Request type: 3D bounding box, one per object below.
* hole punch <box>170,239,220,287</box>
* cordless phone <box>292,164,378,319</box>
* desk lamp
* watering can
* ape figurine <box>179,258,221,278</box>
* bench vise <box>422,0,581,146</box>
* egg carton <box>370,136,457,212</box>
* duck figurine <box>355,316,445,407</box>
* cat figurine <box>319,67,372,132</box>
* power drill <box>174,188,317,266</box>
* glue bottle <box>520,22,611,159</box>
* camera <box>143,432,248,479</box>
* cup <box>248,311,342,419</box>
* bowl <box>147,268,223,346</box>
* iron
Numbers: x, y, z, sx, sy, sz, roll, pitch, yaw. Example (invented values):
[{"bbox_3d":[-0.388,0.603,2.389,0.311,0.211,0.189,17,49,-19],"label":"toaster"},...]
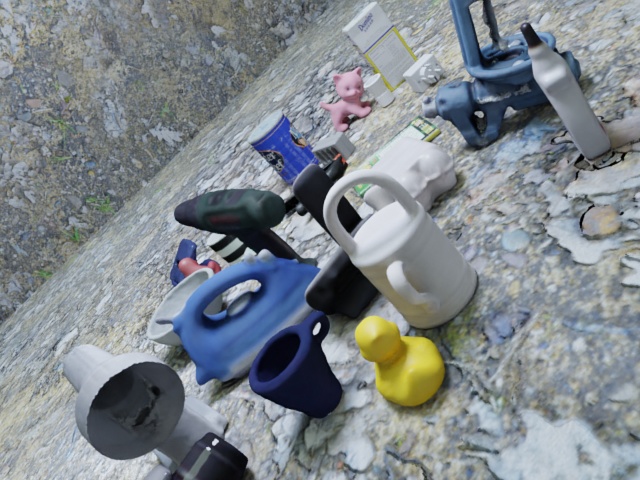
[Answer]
[{"bbox_3d":[-0.287,0.059,1.245,0.101,0.091,0.108,-50,25,-15],"label":"hole punch"},{"bbox_3d":[0.007,0.003,0.761,0.148,0.185,0.094,-51,25,-17],"label":"cordless phone"},{"bbox_3d":[-0.229,0.219,0.738,0.118,0.214,0.202,-53,26,-21],"label":"desk lamp"},{"bbox_3d":[0.079,-0.001,0.643,0.101,0.194,0.172,-43,24,0],"label":"watering can"},{"bbox_3d":[-0.246,0.070,1.163,0.077,0.092,0.076,-36,25,17],"label":"ape figurine"},{"bbox_3d":[0.222,-0.246,0.792,0.207,0.220,0.121,-37,25,15],"label":"bench vise"},{"bbox_3d":[0.138,-0.100,0.868,0.107,0.069,0.150,-44,24,-2],"label":"egg carton"},{"bbox_3d":[0.074,0.117,0.592,0.077,0.086,0.104,-45,24,-3],"label":"duck figurine"},{"bbox_3d":[0.058,-0.330,1.315,0.127,0.118,0.067,-33,26,23],"label":"cat figurine"},{"bbox_3d":[-0.113,-0.001,0.926,0.228,0.209,0.076,-15,37,48],"label":"power drill"},{"bbox_3d":[0.273,-0.175,0.652,0.037,0.173,0.078,-31,27,25],"label":"glue bottle"},{"bbox_3d":[-0.139,0.285,0.630,0.142,0.101,0.137,-6,44,54],"label":"camera"},{"bbox_3d":[-0.012,0.150,0.661,0.118,0.095,0.091,-51,25,-17],"label":"cup"},{"bbox_3d":[-0.235,0.136,1.057,0.167,0.075,0.167,-35,25,19],"label":"bowl"},{"bbox_3d":[-0.113,0.092,0.856,0.258,0.142,0.118,-41,24,7],"label":"iron"}]
